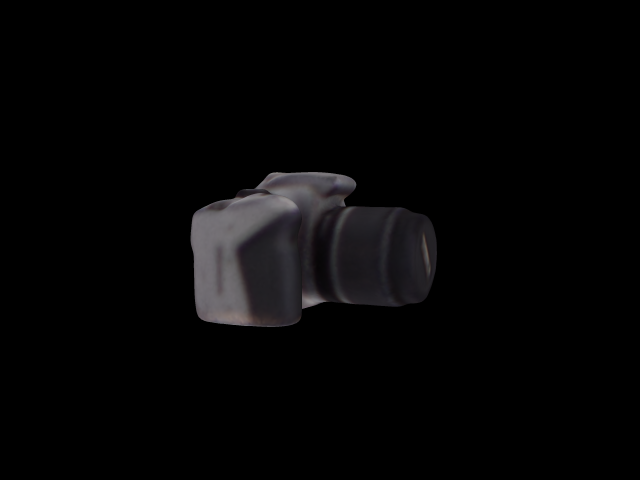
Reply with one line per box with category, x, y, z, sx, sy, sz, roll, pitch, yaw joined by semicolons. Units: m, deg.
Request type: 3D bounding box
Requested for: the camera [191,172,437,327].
camera;0.004;0.001;0.400;0.136;0.101;0.144;2;4;27
